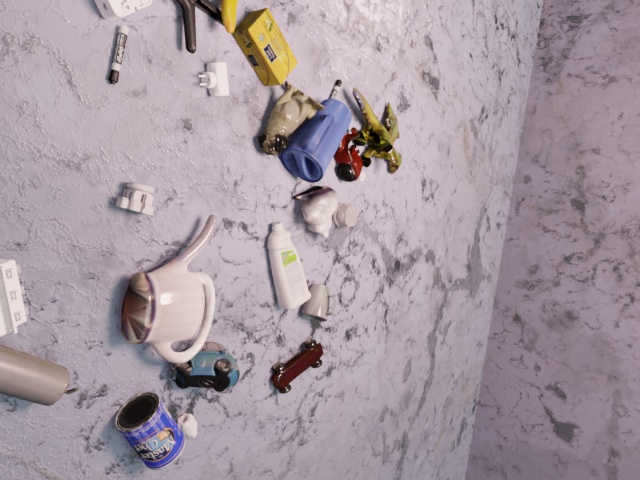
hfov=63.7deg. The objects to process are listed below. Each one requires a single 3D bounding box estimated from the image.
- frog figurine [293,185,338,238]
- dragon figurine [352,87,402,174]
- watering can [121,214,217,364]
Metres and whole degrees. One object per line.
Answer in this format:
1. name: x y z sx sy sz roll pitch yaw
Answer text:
1. frog figurine: 0.005 -0.077 1.533 0.139 0.122 0.158 -45 119 -61
2. dragon figurine: 0.210 -0.384 1.776 0.248 0.122 0.402 -65 143 -46
3. watering can: -0.329 0.107 1.165 0.224 0.104 0.349 8 85 -50
